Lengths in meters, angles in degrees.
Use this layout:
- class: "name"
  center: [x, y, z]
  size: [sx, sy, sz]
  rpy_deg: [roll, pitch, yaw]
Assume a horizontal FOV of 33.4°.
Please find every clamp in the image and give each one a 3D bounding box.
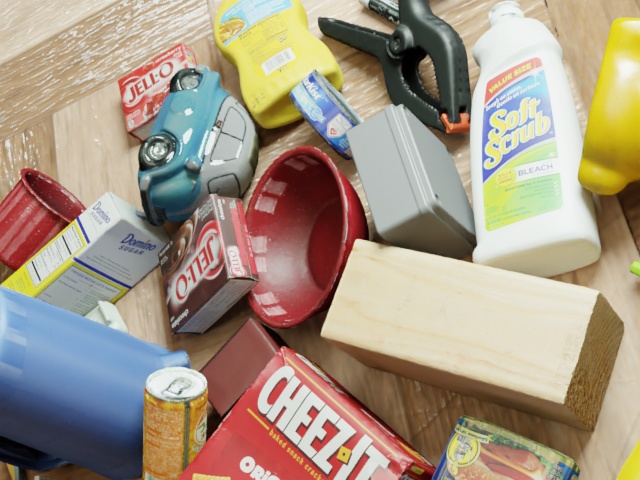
- class: "clamp"
  center: [0.084, -0.190, 0.969]
  size: [0.210, 0.036, 0.165]
  rpy_deg: [58, 136, 27]

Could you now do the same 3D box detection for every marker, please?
- class: "marker"
  center: [0.083, -0.212, 1.023]
  size: [0.121, 0.020, 0.020]
  rpy_deg: [38, 91, 35]

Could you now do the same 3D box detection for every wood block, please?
- class: "wood block"
  center: [0.119, 0.072, 0.841]
  size: [0.206, 0.090, 0.090]
  rpy_deg: [13, 76, 33]

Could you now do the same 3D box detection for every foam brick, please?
- class: "foam brick"
  center: [-0.062, 0.118, 0.947]
  size: [0.078, 0.053, 0.051]
  rpy_deg: [-48, 55, 5]

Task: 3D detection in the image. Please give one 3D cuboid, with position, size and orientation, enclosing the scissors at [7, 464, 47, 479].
- class: "scissors"
  center: [-0.318, 0.172, 1.091]
  size: [0.096, 0.016, 0.202]
  rpy_deg: [-28, 59, 15]

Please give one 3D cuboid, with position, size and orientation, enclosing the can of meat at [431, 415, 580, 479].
- class: "can of meat"
  center: [0.135, 0.189, 0.805]
  size: [0.102, 0.057, 0.084]
  rpy_deg: [20, 78, 33]

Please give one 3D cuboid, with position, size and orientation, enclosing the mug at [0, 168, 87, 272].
- class: "mug"
  center: [-0.301, -0.019, 1.125]
  size: [0.081, 0.093, 0.117]
  rpy_deg: [-48, 24, 9]

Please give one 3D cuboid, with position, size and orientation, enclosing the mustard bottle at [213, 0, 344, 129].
- class: "mustard bottle"
  center: [-0.055, -0.205, 1.073]
  size: [0.096, 0.058, 0.192]
  rpy_deg: [-30, 58, 5]

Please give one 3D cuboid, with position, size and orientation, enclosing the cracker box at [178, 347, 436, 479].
- class: "cracker box"
  center: [-0.032, 0.221, 0.875]
  size: [0.164, 0.072, 0.214]
  rpy_deg: [37, 90, 35]

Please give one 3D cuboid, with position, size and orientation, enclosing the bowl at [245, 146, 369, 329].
- class: "bowl"
  center: [-0.006, 0.001, 0.942]
  size: [0.162, 0.055, 0.162]
  rpy_deg: [-18, 67, 50]

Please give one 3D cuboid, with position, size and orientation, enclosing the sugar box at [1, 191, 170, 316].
- class: "sugar box"
  center: [-0.239, 0.035, 1.056]
  size: [0.176, 0.093, 0.048]
  rpy_deg: [-41, 55, 7]

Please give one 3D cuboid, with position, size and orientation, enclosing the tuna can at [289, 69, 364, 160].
- class: "tuna can"
  center: [0.011, -0.115, 0.983]
  size: [0.034, 0.086, 0.086]
  rpy_deg: [-41, 56, 10]

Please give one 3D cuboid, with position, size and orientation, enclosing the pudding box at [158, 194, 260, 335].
- class: "pudding box"
  center: [-0.105, 0.025, 0.992]
  size: [0.114, 0.039, 0.090]
  rpy_deg: [-45, 48, 43]

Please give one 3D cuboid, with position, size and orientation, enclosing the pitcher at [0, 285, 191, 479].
- class: "pitcher"
  center: [-0.240, 0.127, 0.927]
  size: [0.145, 0.242, 0.149]
  rpy_deg: [9, 74, 33]

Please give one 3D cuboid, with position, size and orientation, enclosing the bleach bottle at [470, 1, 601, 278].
- class: "bleach bottle"
  center: [0.166, -0.092, 0.901]
  size: [0.103, 0.068, 0.251]
  rpy_deg: [-17, 60, 23]

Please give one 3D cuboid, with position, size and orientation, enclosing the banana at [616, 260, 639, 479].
- class: "banana"
  center: [0.256, 0.110, 0.784]
  size: [0.070, 0.037, 0.197]
  rpy_deg: [-8, 63, 47]

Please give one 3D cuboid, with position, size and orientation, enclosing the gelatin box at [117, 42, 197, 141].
- class: "gelatin box"
  center: [-0.169, -0.157, 1.135]
  size: [0.089, 0.030, 0.073]
  rpy_deg: [-26, 59, 18]
